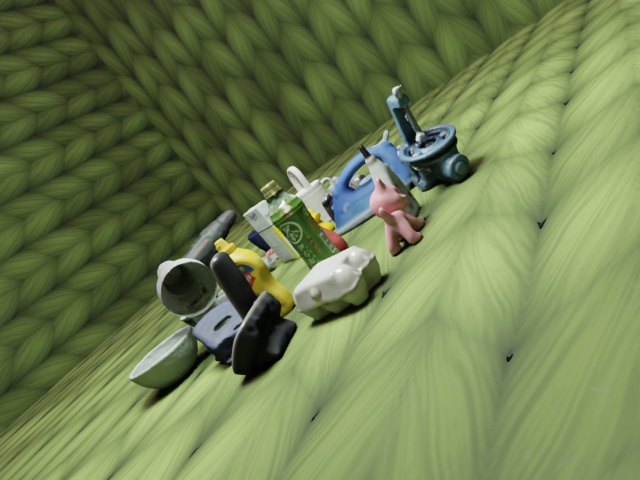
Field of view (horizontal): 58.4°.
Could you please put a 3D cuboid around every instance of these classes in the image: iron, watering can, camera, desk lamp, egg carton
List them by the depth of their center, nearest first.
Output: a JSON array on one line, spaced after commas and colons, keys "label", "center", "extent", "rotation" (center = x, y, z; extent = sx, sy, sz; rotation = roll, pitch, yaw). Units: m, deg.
[{"label": "egg carton", "center": [0.025, 0.072, 0.925], "extent": [0.150, 0.069, 0.107], "rotation": [-28, 14, 43]}, {"label": "desk lamp", "center": [-0.274, 0.134, 1.261], "extent": [0.118, 0.213, 0.203], "rotation": [-41, 11, -17]}, {"label": "iron", "center": [0.108, -0.138, 1.375], "extent": [0.258, 0.141, 0.118], "rotation": [-37, 10, 5]}, {"label": "camera", "center": [0.058, -0.109, 1.535], "extent": [0.143, 0.101, 0.137], "rotation": [-30, 12, 34]}, {"label": "watering can", "center": [-0.038, -0.130, 1.692], "extent": [0.173, 0.194, 0.100], "rotation": [-44, 12, -33]}]

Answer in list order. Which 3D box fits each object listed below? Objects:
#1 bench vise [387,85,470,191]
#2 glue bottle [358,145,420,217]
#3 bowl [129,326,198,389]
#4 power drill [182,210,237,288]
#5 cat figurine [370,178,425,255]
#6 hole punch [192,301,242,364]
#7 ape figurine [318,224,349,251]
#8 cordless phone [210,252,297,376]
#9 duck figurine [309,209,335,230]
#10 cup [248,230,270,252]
[{"label": "bench vise", "center": [0.185, -0.200, 1.164], "extent": [0.122, 0.220, 0.207], "rotation": [-43, 12, -27]}, {"label": "glue bottle", "center": [0.128, -0.113, 1.105], "extent": [0.037, 0.173, 0.078], "rotation": [-31, 12, 31]}, {"label": "bowl", "center": [-0.321, 0.265, 1.231], "extent": [0.167, 0.075, 0.167], "rotation": [-36, 10, 8]}, {"label": "power drill", "center": [-0.272, 0.057, 1.610], "extent": [0.230, 0.208, 0.075], "rotation": [-42, 11, -22]}, {"label": "cat figurine", "center": [0.123, -0.051, 1.003], "extent": [0.067, 0.118, 0.128], "rotation": [-33, 11, 21]}, {"label": "hole punch", "center": [-0.175, 0.173, 1.099], "extent": [0.109, 0.091, 0.101], "rotation": [-42, 11, -25]}, {"label": "ape figurine", "center": [0.011, 0.004, 1.212], "extent": [0.078, 0.092, 0.076], "rotation": [-44, 12, -33]}, {"label": "cordless phone", "center": [-0.136, 0.116, 0.948], "extent": [0.094, 0.185, 0.147], "rotation": [-34, 11, 19]}, {"label": "duck figurine", "center": [-0.020, -0.042, 1.546], "extent": [0.078, 0.086, 0.104], "rotation": [-45, 12, -35]}, {"label": "cup", "center": [-0.180, 0.004, 1.861], "extent": [0.092, 0.095, 0.117], "rotation": [-44, 12, -33]}]
